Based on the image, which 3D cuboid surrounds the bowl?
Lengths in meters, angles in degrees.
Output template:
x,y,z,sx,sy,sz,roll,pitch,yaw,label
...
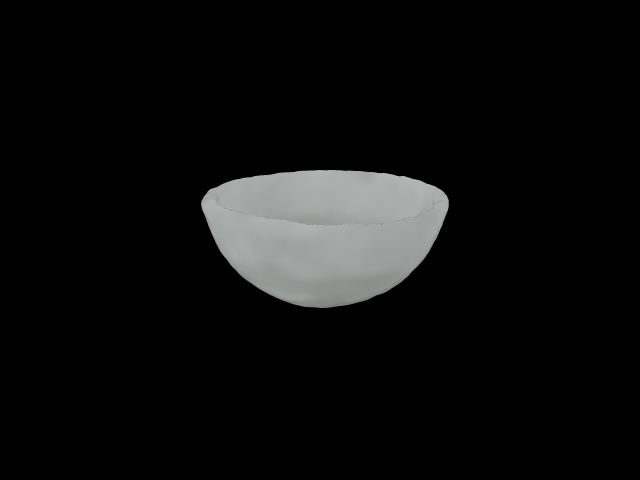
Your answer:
x,y,z,sx,sy,sz,roll,pitch,yaw,label
0.004,0.001,0.400,0.167,0.075,0.167,0,18,0,bowl
